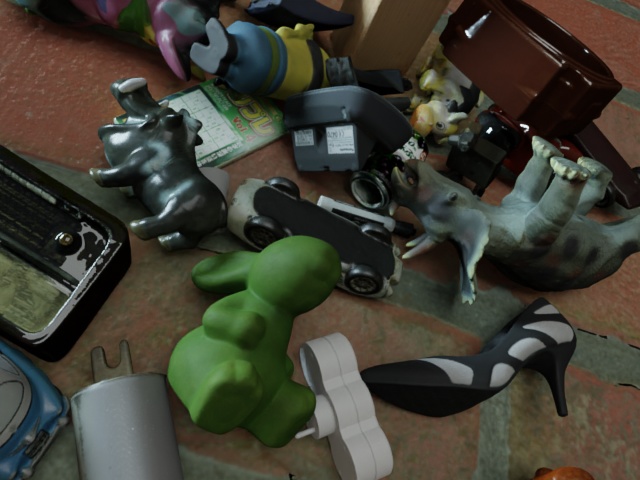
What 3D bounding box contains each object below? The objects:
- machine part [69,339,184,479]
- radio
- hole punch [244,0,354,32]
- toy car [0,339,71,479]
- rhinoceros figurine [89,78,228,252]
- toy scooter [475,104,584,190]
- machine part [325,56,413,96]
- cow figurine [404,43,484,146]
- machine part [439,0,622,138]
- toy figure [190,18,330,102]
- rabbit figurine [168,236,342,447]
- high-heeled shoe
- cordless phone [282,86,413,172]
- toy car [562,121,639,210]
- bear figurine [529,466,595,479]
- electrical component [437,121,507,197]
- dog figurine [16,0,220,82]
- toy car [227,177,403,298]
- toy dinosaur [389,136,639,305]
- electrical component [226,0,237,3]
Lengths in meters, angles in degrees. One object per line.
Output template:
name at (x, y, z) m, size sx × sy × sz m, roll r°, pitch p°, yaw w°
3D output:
machine part at (-0.145, 0.196, 0.421) m, size 0.079 × 0.079 × 0.243 m, roll -9°, pitch 67°, yaw -22°
radio at (-0.292, -0.007, 0.476) m, size 0.230 × 0.073 × 0.131 m, roll 33°, pitch 60°, yaw -1°
hole punch at (-0.028, -0.301, 0.678) m, size 0.116 × 0.142 × 0.092 m, roll -25°, pitch 119°, yaw -20°
toy car at (-0.279, 0.117, 0.404) m, size 0.162 × 0.103 × 0.109 m, roll 31°, pitch 60°, yaw 1°
rhinoceros figurine at (-0.160, -0.079, 0.528) m, size 0.112 × 0.073 × 0.190 m, roll -36°, pitch 71°, yaw 5°
toy scooter at (0.277, -0.128, 0.718) m, size 0.184 × 0.075 × 0.135 m, roll 30°, pitch 31°, yaw -16°
machine part at (0.056, -0.195, 0.659) m, size 0.084 × 0.039 × 0.139 m, roll 14°, pitch 14°, yaw 28°
cow figurine at (0.169, -0.182, 0.718) m, size 0.098 × 0.068 × 0.167 m, roll 27°, pitch 59°, yaw -9°
machine part at (0.268, -0.227, 0.682) m, size 0.201 × 0.087 × 0.201 m, roll -15°, pitch 58°, yaw -46°
toy figure at (-0.059, -0.200, 0.622) m, size 0.180 × 0.082 × 0.089 m, roll -15°, pitch 89°, yaw -53°
rabbit figurine at (-0.047, 0.070, 0.479) m, size 0.121 × 0.159 × 0.170 m, roll 36°, pitch 87°, yaw -37°
high-heeled shoe at (0.161, 0.108, 0.569) m, size 0.249 × 0.086 × 0.145 m, roll 11°, pitch 51°, yaw -11°
cordless phone at (0.064, -0.143, 0.627) m, size 0.184 × 0.147 × 0.088 m, roll -23°, pitch 110°, yaw -35°
toy car at (0.383, -0.124, 0.764) m, size 0.089 × 0.053 × 0.202 m, roll -18°, pitch 67°, yaw -22°
bear figurine at (0.273, 0.278, 0.488) m, size 0.196 × 0.132 × 0.120 m, roll 10°, pitch 64°, yaw -6°
electrical component at (0.180, -0.096, 0.662) m, size 0.078 × 0.102 × 0.045 m, roll 40°, pitch 66°, yaw 14°
dog figurine at (-0.222, -0.259, 0.606) m, size 0.191 × 0.108 × 0.219 m, roll -33°, pitch 101°, yaw 11°
toy car at (-0.001, -0.002, 0.574) m, size 0.202 × 0.056 × 0.073 m, roll 26°, pitch 53°, yaw -12°
toy dinosaur at (0.274, -0.001, 0.626) m, size 0.405 × 0.192 × 0.131 m, roll 15°, pitch 29°, yaw -26°
electrical component at (-0.169, -0.359, 0.701) m, size 0.134 × 0.058 × 0.115 m, roll 12°, pitch 64°, yaw -12°
